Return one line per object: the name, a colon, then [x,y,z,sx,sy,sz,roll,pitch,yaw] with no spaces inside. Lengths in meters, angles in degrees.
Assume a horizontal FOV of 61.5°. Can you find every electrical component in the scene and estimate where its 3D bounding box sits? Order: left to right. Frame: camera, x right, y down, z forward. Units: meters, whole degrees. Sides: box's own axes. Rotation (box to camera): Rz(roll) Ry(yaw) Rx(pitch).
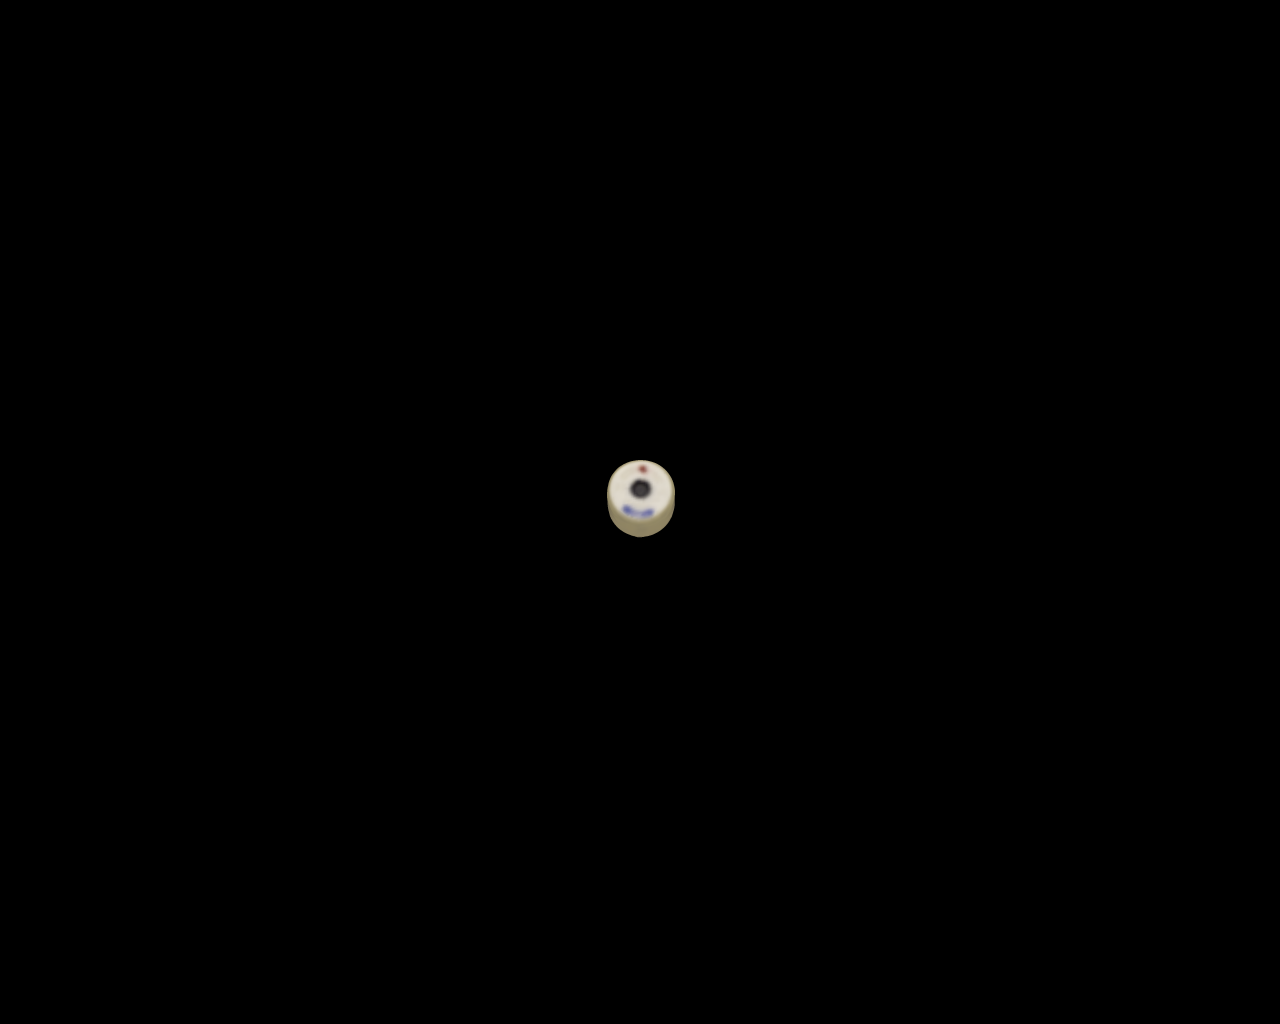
electrical component: [0.001,-0.003,0.650,0.040,0.040,0.078,0,-19,0]
